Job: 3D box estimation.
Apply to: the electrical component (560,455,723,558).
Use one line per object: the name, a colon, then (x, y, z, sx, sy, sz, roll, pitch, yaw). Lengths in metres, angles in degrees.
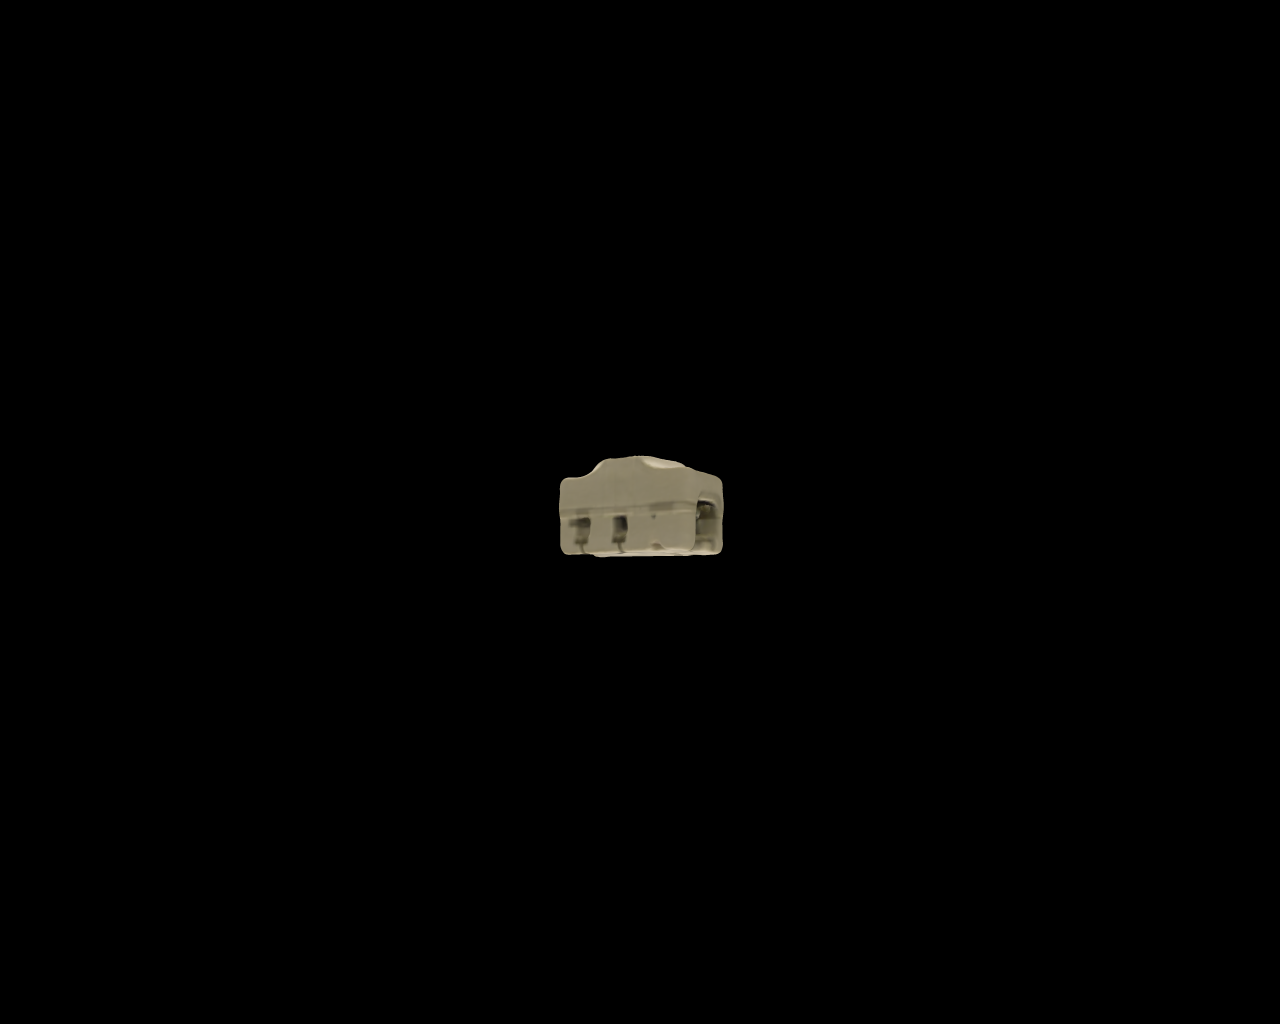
electrical component: (0.001, -0.003, 0.650, 0.089, 0.055, 0.050, -4, -7, 29)
